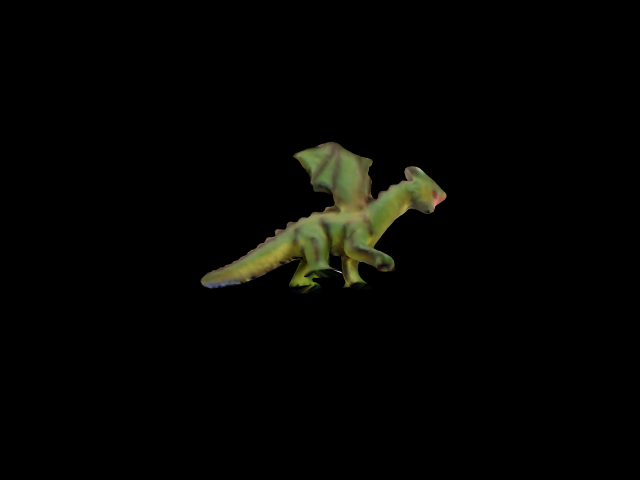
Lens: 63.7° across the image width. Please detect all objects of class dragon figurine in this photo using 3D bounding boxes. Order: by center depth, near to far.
[{"bbox_3d":[0.003,-0.043,0.850,0.410,0.246,0.120,-2,-19,7],"label":"dragon figurine"}]
